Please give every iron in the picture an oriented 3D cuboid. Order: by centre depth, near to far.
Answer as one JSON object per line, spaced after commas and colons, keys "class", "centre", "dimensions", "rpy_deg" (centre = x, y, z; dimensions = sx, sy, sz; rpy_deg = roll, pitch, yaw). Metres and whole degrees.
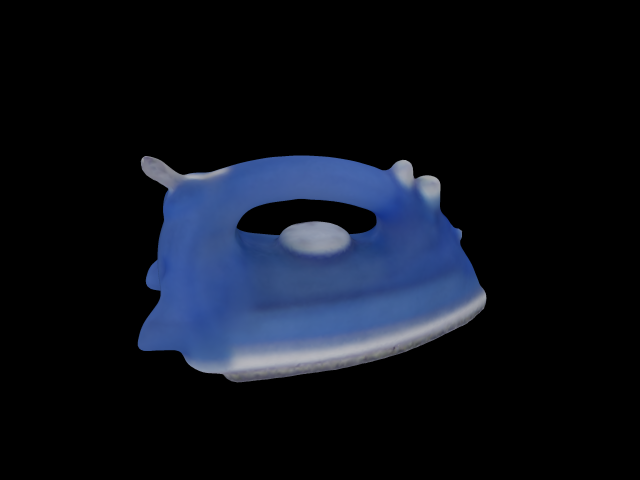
{"class": "iron", "centre": [0.004, 0.001, 0.400], "dimensions": [0.258, 0.141, 0.118], "rpy_deg": [-6, 28, -12]}
